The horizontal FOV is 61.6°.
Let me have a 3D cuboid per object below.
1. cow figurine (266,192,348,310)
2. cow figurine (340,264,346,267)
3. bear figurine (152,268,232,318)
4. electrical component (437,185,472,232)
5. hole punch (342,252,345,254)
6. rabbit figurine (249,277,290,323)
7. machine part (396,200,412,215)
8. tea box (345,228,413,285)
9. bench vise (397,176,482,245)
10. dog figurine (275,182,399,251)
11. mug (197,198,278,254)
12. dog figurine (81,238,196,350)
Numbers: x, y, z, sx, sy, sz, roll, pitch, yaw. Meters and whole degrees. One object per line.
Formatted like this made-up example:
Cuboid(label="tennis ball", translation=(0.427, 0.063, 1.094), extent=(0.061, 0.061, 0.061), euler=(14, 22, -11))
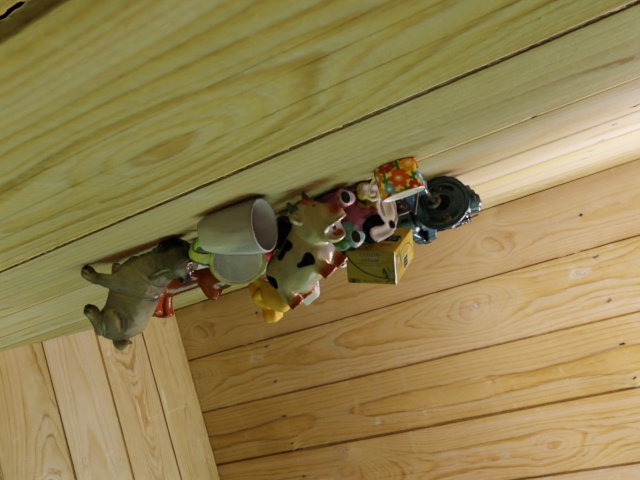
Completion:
Cuboid(label="cow figurine", translation=(-0.023, 0.011, 0.872), extent=(0.195, 0.127, 0.085), euler=(-49, 177, 36))
Cuboid(label="cow figurine", translation=(0.078, 0.025, 1.362), extent=(0.167, 0.068, 0.098), euler=(-21, 176, -30))
Cuboid(label="bear figurine", translation=(-0.272, 0.103, 1.167), extent=(0.196, 0.132, 0.120), euler=(1, 169, -1))
Cuboid(label="electrical component", translation=(0.295, -0.080, 1.262), extent=(0.134, 0.115, 0.058), euler=(-19, 178, 39))
Cuboid(label="hole punch", translation=(-0.002, -0.003, 1.093), extent=(0.092, 0.142, 0.116), euler=(27, 125, -31))
Cuboid(label="rabbit figurine", translation=(-0.096, 0.096, 1.155), extent=(0.122, 0.162, 0.173), euler=(-29, -168, -6))
Cuboid(label="machine part", translation=(0.210, -0.059, 1.428), extent=(0.079, 0.079, 0.243), euler=(-17, 174, -1))
Cuboid(label="tea box", translation=(0.121, 0.028, 1.057), extent=(0.098, 0.068, 0.169), euler=(-1, -165, 20))
Cuboid(label="bench vise", translation=(0.221, -0.073, 1.146), extent=(0.224, 0.129, 0.240), euler=(-9, 158, 25))
Cuboid(label="dog figurine", translation=(0.011, -0.026, 0.991), extent=(0.191, 0.108, 0.219), euler=(-15, 179, -44))
Cuboid(label="mug", translation=(-0.124, -0.019, 0.812), extent=(0.107, 0.080, 0.109), euler=(-8, -170, 20))
Cuboid(label="dog figurine", translation=(-0.296, 0.094, 0.931), extent=(0.191, 0.172, 0.121), euler=(-11, -172, 20))
